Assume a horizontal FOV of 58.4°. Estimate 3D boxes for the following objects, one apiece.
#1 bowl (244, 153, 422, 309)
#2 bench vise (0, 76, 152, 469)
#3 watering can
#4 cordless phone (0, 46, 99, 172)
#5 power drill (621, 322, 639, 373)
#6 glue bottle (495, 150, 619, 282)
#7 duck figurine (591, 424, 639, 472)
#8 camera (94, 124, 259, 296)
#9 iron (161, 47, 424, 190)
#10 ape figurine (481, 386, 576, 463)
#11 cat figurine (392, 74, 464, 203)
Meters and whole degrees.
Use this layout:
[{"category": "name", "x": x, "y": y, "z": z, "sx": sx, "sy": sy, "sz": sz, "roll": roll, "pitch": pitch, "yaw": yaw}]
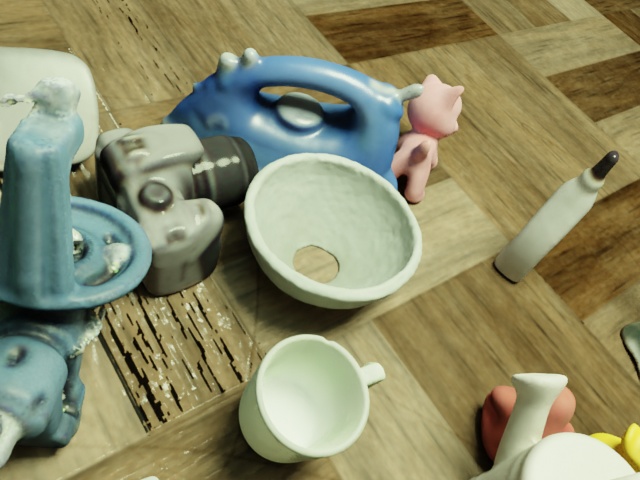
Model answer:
[{"category": "bowl", "x": 0.005, "y": 0.002, "z": 0.537, "sx": 0.168, "sy": 0.074, "sz": 0.167, "roll": 10, "pitch": 51, "yaw": -13}, {"category": "bench vise", "x": -0.164, "y": 0.025, "z": 0.360, "sx": 0.122, "sy": 0.219, "sz": 0.207, "roll": -4, "pitch": 55, "yaw": -23}, {"category": "watering can", "x": 0.168, "y": 0.176, "z": 0.384, "sx": 0.101, "sy": 0.194, "sz": 0.172, "roll": -19, "pitch": 62, "yaw": -31}, {"category": "cordless phone", "x": -0.265, "y": -0.146, "z": 0.477, "sx": 0.148, "sy": 0.185, "sz": 0.094, "roll": -10, "pitch": 58, "yaw": -26}, {"category": "power drill", "x": 0.394, "y": 0.072, "z": 0.540, "sx": 0.076, "sy": 0.208, "sz": 0.229, "roll": 4, "pitch": 53, "yaw": -17}, {"category": "glue bottle", "x": 0.246, "y": -0.028, "z": 0.585, "sx": 0.037, "sy": 0.173, "sz": 0.078, "roll": 41, "pitch": 51, "yaw": 13}, {"category": "duck figurine", "x": 0.283, "y": 0.199, "z": 0.481, "sx": 0.104, "sy": 0.086, "sz": 0.078, "roll": 44, "pitch": 52, "yaw": 15}, {"category": "camera", "x": -0.116, "y": -0.047, "z": 0.512, "sx": 0.137, "sy": 0.100, "sz": 0.143, "roll": -19, "pitch": 62, "yaw": -31}, {"category": "iron", "x": -0.028, "y": -0.132, "z": 0.584, "sx": 0.258, "sy": 0.141, "sz": 0.118, "roll": 12, "pitch": 51, "yaw": -11}, {"category": "ape figurine", "x": 0.179, "y": 0.149, "z": 0.477, "sx": 0.076, "sy": 0.092, "sz": 0.077, "roll": -32, "pitch": 69, "yaw": -36}, {"category": "cat figurine", "x": 0.122, "y": -0.126, "z": 0.651, "sx": 0.067, "sy": 0.117, "sz": 0.128, "roll": 25, "pitch": 49, "yaw": 0}]
